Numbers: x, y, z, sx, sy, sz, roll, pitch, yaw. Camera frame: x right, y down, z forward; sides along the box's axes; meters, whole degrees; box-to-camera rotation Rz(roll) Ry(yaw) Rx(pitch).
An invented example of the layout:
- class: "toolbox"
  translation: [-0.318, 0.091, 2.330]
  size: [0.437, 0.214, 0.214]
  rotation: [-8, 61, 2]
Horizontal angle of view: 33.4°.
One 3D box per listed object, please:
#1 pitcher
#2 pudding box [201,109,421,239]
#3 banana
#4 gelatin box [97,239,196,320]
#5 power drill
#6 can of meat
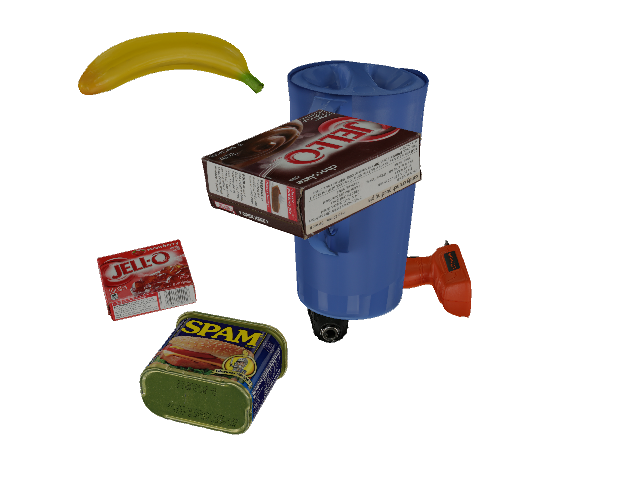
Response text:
- class: "pitcher"
  translation: [0.028, -0.046, 1.039]
  size: [0.149, 0.243, 0.145]
  rotation: [-8, 25, -22]
- class: "pudding box"
  translation: [-0.004, -0.045, 0.680]
  size: [0.090, 0.039, 0.113]
  rotation: [18, 36, 41]
- class: "banana"
  translation: [-0.152, -0.178, 1.066]
  size: [0.197, 0.070, 0.037]
  rotation: [-7, -39, -30]
- class: "gelatin box"
  translation: [-0.178, 0.039, 1.087]
  size: [0.089, 0.030, 0.073]
  rotation: [-12, 41, -11]
- class: "power drill"
  translation: [0.076, 0.056, 1.230]
  size: [0.187, 0.057, 0.184]
  rotation: [-2, 28, -1]
- class: "can of meat"
  translation: [-0.089, 0.109, 0.885]
  size: [0.102, 0.057, 0.083]
  rotation: [9, 31, 15]
